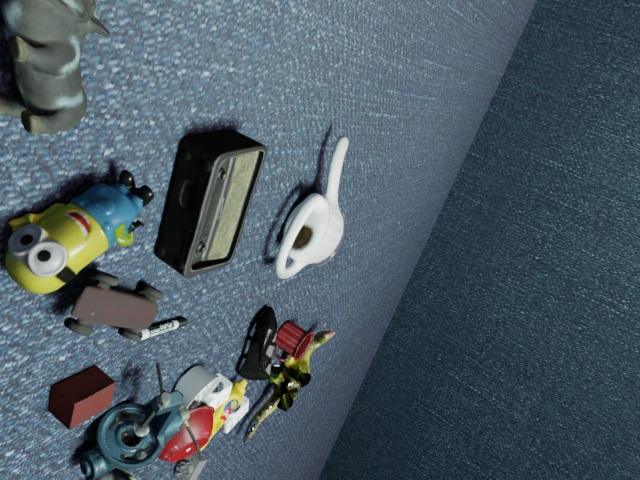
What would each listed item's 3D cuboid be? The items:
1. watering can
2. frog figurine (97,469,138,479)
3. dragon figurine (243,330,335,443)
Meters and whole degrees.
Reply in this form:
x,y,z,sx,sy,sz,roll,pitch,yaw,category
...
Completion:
x,y,z,sx,sy,sz,roll,pitch,yaw,category
0.004,-0.061,1.206,0.348,0.105,0.223,-62,160,-1,watering can
-0.398,0.517,0.956,0.162,0.123,0.134,-51,163,-31,frog figurine
-0.094,0.448,1.644,0.411,0.123,0.241,-52,167,-2,dragon figurine
